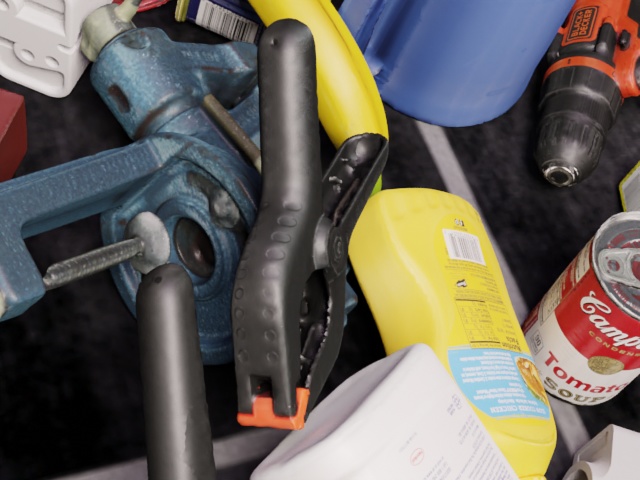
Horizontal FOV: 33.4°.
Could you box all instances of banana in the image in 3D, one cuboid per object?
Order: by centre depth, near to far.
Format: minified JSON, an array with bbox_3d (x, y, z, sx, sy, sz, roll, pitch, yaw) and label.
[{"bbox_3d":[-0.012,-0.113,0.606,0.037,0.070,0.198,-29,90,-28],"label":"banana"}]

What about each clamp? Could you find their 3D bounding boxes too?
[{"bbox_3d":[-0.052,0.125,0.444,0.164,0.036,0.209,51,46,-32],"label":"clamp"},{"bbox_3d":[-0.003,0.001,0.482,0.039,0.120,0.171,2,78,30],"label":"clamp"}]

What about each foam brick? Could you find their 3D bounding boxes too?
[{"bbox_3d":[-0.194,-0.042,0.566,0.051,0.053,0.078,18,55,-2],"label":"foam brick"}]

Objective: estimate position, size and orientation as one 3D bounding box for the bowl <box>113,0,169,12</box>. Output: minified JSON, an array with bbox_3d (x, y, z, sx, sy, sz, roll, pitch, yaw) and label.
[{"bbox_3d":[-0.147,-0.223,0.691,0.162,0.055,0.162,7,57,-11],"label":"bowl"}]

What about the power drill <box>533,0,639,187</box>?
[{"bbox_3d":[0.229,-0.113,0.658,0.188,0.057,0.184,-5,49,33],"label":"power drill"}]

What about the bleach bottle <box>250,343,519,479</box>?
[{"bbox_3d":[0.080,0.173,0.462,0.251,0.068,0.102,55,41,-2],"label":"bleach bottle"}]

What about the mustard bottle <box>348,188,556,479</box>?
[{"bbox_3d":[0.075,0.068,0.553,0.096,0.058,0.192,12,52,-47],"label":"mustard bottle"}]

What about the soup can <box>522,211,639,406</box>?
[{"bbox_3d":[0.157,0.040,0.574,0.068,0.102,0.068,7,57,-11],"label":"soup can"}]

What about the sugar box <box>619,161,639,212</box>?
[{"bbox_3d":[0.282,0.002,0.666,0.176,0.048,0.093,9,57,-14],"label":"sugar box"}]

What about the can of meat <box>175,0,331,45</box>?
[{"bbox_3d":[-0.034,-0.168,0.686,0.084,0.057,0.102,25,57,-2],"label":"can of meat"}]

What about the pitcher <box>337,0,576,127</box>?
[{"bbox_3d":[0.095,-0.175,0.610,0.145,0.243,0.149,15,63,-6],"label":"pitcher"}]
